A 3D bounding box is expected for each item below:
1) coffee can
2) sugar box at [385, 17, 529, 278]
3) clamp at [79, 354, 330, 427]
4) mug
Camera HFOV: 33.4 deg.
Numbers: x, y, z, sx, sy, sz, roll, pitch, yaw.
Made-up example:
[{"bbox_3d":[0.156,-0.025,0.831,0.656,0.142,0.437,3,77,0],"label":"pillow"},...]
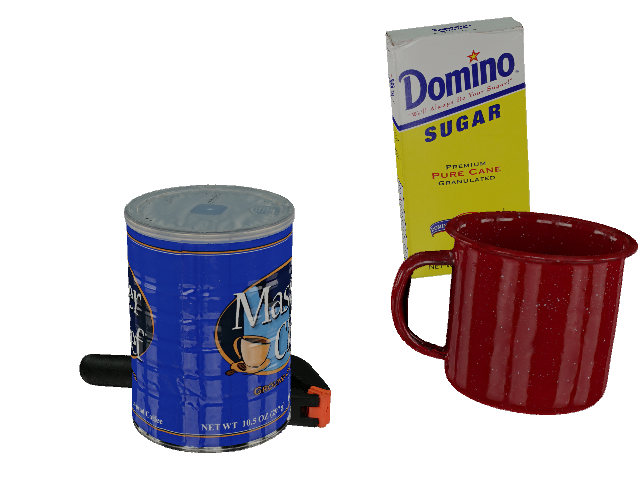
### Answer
[{"bbox_3d":[-0.068,0.046,0.666,0.103,0.140,0.103,1,18,-1],"label":"coffee can"},{"bbox_3d":[0.100,-0.065,0.765,0.093,0.176,0.048,-7,22,-1],"label":"sugar box"},{"bbox_3d":[-0.071,0.106,0.888,0.210,0.036,0.164,11,20,31],"label":"clamp"},{"bbox_3d":[0.093,0.034,0.531,0.117,0.081,0.093,3,14,-3],"label":"mug"}]
